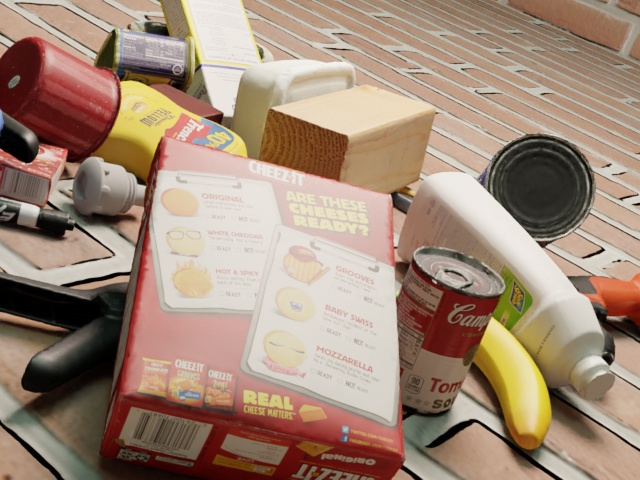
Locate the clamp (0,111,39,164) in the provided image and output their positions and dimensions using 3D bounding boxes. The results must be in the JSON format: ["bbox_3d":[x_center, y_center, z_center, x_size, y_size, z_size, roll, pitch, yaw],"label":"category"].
[{"bbox_3d":[-0.321,-0.112,0.859,0.164,0.036,0.210,-8,37,-18],"label":"clamp"}]

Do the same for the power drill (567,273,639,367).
[{"bbox_3d":[0.263,0.067,0.967,0.187,0.057,0.184,9,24,-24],"label":"power drill"}]

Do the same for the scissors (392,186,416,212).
[{"bbox_3d":[0.116,-0.017,1.099,0.096,0.016,0.201,17,21,-2],"label":"scissors"}]

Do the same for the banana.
[{"bbox_3d":[0.129,0.095,0.825,0.069,0.037,0.198,-13,33,-23],"label":"banana"}]

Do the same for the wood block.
[{"bbox_3d":[0.029,-0.093,1.088,0.091,0.090,0.205,21,23,23],"label":"wood block"}]

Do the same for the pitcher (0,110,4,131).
[{"bbox_3d":[-0.343,-0.063,0.700,0.242,0.149,0.145,16,7,-18],"label":"pitcher"}]

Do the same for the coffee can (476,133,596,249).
[{"bbox_3d":[0.204,-0.042,1.046,0.103,0.103,0.140,21,-5,4],"label":"coffee can"}]

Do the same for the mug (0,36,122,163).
[{"bbox_3d":[-0.239,-0.132,0.936,0.081,0.093,0.117,26,21,-47],"label":"mug"}]

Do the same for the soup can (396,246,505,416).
[{"bbox_3d":[0.081,0.065,0.760,0.068,0.102,0.068,17,22,-7],"label":"soup can"}]

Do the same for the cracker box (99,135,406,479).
[{"bbox_3d":[-0.038,0.047,0.659,0.164,0.072,0.213,14,44,-14],"label":"cracker box"}]

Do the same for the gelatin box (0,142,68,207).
[{"bbox_3d":[-0.259,-0.064,0.878,0.089,0.030,0.073,16,22,-9],"label":"gelatin box"}]

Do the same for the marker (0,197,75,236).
[{"bbox_3d":[-0.247,-0.024,0.810,0.121,0.020,0.020,13,23,-14],"label":"marker"}]

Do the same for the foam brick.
[{"bbox_3d":[-0.146,-0.117,1.071,0.078,0.051,0.052,27,22,18],"label":"foam brick"}]

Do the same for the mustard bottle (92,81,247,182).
[{"bbox_3d":[-0.126,-0.079,0.982,0.192,0.058,0.096,29,41,19],"label":"mustard bottle"}]

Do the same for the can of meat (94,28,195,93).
[{"bbox_3d":[-0.188,-0.180,1.127,0.083,0.057,0.102,5,-18,-24],"label":"can of meat"}]

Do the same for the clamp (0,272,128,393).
[{"bbox_3d":[-0.147,0.049,0.695,0.120,0.039,0.171,41,26,32],"label":"clamp"}]

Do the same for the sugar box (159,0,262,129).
[{"bbox_3d":[-0.112,-0.200,1.185,0.093,0.048,0.176,0,67,-42],"label":"sugar box"}]

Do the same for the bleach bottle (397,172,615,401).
[{"bbox_3d":[0.158,0.047,0.900,0.068,0.103,0.251,-4,37,-28],"label":"bleach bottle"}]
